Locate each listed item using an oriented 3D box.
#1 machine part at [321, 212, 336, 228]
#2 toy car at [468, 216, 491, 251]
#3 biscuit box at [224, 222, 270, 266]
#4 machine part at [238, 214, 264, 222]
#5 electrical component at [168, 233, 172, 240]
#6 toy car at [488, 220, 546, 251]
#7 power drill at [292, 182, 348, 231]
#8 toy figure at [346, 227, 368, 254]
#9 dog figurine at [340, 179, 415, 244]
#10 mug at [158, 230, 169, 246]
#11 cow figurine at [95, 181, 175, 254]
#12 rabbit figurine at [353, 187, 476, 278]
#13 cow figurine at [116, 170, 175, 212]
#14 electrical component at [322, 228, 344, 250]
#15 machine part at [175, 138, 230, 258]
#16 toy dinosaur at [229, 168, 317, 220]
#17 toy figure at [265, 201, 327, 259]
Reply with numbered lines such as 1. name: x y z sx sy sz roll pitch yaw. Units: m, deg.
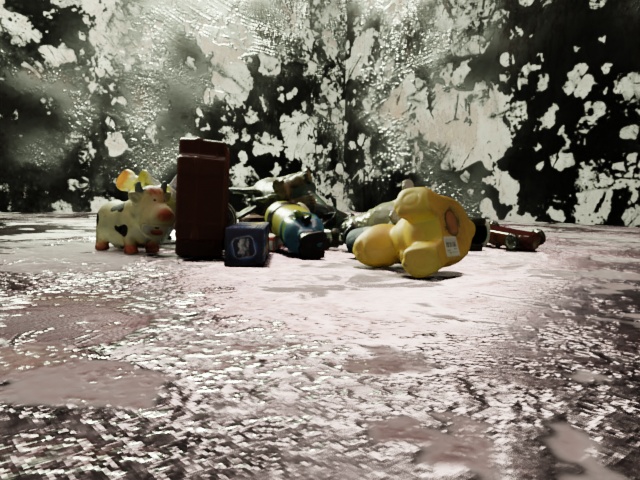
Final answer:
1. machine part: -0.008 -0.030 1.305 0.084 0.039 0.139 -13 12 36
2. toy car: 0.277 -0.013 1.126 0.202 0.073 0.056 -1 9 -28
3. biscuit box: -0.118 0.003 0.901 0.063 0.059 0.203 1 5 -3
4. machine part: -0.119 -0.039 1.364 0.179 0.056 0.179 -3 8 0
5. electrical component: -0.391 -0.041 1.285 0.048 0.074 0.119 -1 9 -33
6. toy car: 0.415 -0.008 1.227 0.089 0.053 0.202 -13 14 -25
7. power drill: -0.010 -0.099 1.483 0.208 0.086 0.232 38 9 38
8. toy figure: 0.118 0.011 0.919 0.155 0.057 0.064 7 45 36
9. dog figurine: 0.146 -0.010 1.039 0.121 0.172 0.190 -52 10 -33
10. mug: -0.360 -0.021 1.087 0.107 0.080 0.109 14 -3 7
11. cow figurine: -0.327 -0.039 0.957 0.195 0.127 0.085 2 7 40
12. rabbit figurine: 0.132 -0.008 0.806 0.173 0.122 0.162 -20 -3 39
13. cow figurine: -0.335 -0.090 1.088 0.168 0.068 0.098 29 -4 32
14. electrical component: -0.004 -0.003 1.100 0.102 0.045 0.078 2 6 7
15. machine part: -0.207 -0.074 0.950 0.087 0.200 0.201 3 4 -10
16. toy dinosaur: -0.113 -0.103 1.274 0.199 0.105 0.471 -7 -1 -4
17. toy figure: -0.045 -0.024 0.990 0.089 0.082 0.180 24 12 -24
